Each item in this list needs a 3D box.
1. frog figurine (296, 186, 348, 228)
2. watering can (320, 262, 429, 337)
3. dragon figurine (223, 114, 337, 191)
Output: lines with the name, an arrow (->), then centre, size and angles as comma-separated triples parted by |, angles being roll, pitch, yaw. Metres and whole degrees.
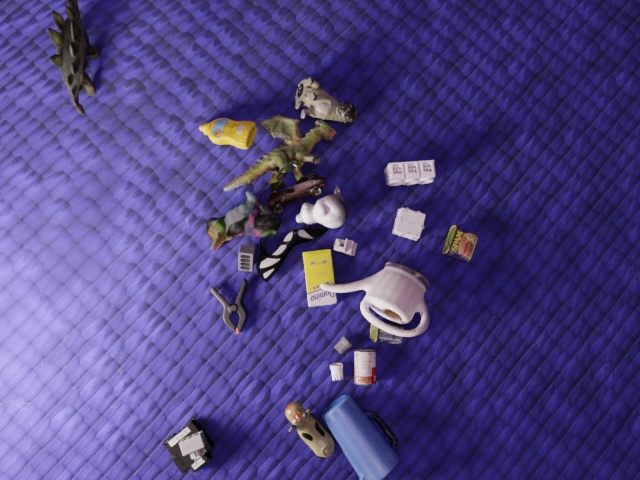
frog figurine -> 0.005, -0.083, 1.650 | 0.160, 0.135, 0.124 | -25, 75, -10
watering can -> 0.193, 0.159, 1.613 | 0.349, 0.101, 0.228 | 29, 58, 14
dragon figurine -> -0.136, -0.306, 1.716 | 0.411, 0.120, 0.247 | -12, 65, -7
